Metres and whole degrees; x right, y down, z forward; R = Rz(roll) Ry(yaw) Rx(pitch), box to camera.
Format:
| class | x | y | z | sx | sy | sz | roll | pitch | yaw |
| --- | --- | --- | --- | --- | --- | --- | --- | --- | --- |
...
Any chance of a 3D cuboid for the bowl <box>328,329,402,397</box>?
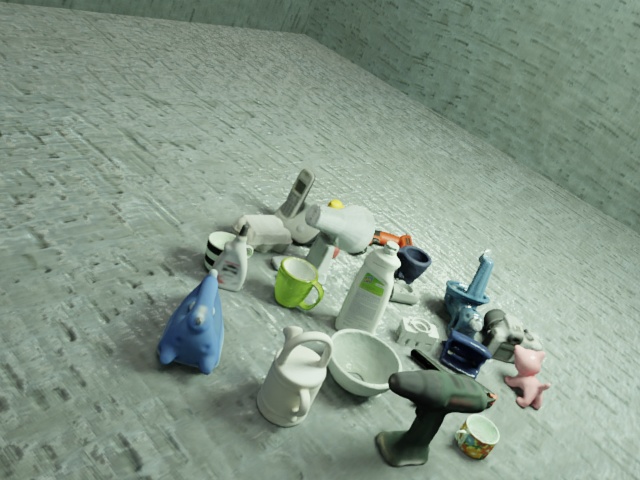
| class | x | y | z | sx | sy | sz | roll | pitch | yaw |
| --- | --- | --- | --- | --- | --- | --- | --- | --- | --- |
| bowl | 0.082 | 0.268 | 1.194 | 0.167 | 0.074 | 0.167 | 18 | 30 | -10 |

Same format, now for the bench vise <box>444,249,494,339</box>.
| class | x | y | z | sx | sy | sz | roll | pitch | yaw |
| --- | --- | --- | --- | --- | --- | --- | --- | --- | --- |
| bench vise | 0.405 | 0.145 | 1.475 | 0.122 | 0.219 | 0.207 | 9 | 33 | -24 |

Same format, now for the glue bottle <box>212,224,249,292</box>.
| class | x | y | z | sx | sy | sz | roll | pitch | yaw |
| --- | --- | --- | --- | --- | --- | --- | --- | --- | --- |
| glue bottle | -0.190 | 0.036 | 1.276 | 0.078 | 0.173 | 0.037 | 15 | 31 | -14 |

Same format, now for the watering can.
| class | x | y | z | sx | sy | sz | roll | pitch | yaw |
| --- | --- | --- | --- | --- | --- | --- | --- | --- | --- |
| watering can | -0.044 | 0.233 | 1.042 | 0.101 | 0.194 | 0.172 | -4 | 40 | -39 |

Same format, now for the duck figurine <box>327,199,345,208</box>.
| class | x | y | z | sx | sy | sz | roll | pitch | yaw |
| --- | --- | --- | --- | --- | --- | --- | --- | --- | --- |
| duck figurine | 0.032 | -0.081 | 1.709 | 0.105 | 0.086 | 0.077 | -8 | 42 | -42 |

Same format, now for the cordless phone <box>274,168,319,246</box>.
| class | x | y | z | sx | sy | sz | roll | pitch | yaw |
| --- | --- | --- | --- | --- | --- | --- | --- | --- | --- |
| cordless phone | -0.040 | -0.091 | 1.575 | 0.147 | 0.185 | 0.094 | 39 | 33 | 25 |

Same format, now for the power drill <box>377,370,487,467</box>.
| class | x | y | z | sx | sy | sz | roll | pitch | yaw |
| --- | --- | --- | --- | --- | --- | --- | --- | --- | --- |
| power drill | 0.188 | 0.321 | 1.050 | 0.230 | 0.208 | 0.075 | 6 | 34 | -28 |

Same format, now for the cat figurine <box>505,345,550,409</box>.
| class | x | y | z | sx | sy | sz | roll | pitch | yaw |
| --- | --- | --- | --- | --- | --- | --- | --- | --- | --- |
| cat figurine | 0.503 | 0.318 | 1.368 | 0.067 | 0.117 | 0.127 | 9 | 33 | -24 |

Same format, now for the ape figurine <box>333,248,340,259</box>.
| class | x | y | z | sx | sy | sz | roll | pitch | yaw |
| --- | --- | --- | --- | --- | --- | --- | --- | --- | --- |
| ape figurine | 0.031 | -0.001 | 1.573 | 0.078 | 0.092 | 0.076 | 9 | 33 | -23 |

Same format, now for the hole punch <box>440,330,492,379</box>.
| class | x | y | z | sx | sy | sz | roll | pitch | yaw |
| --- | --- | --- | --- | --- | --- | --- | --- | --- | --- |
| hole punch | 0.354 | 0.261 | 1.382 | 0.108 | 0.091 | 0.101 | 28 | 30 | 8 |

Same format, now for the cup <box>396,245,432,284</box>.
| class | x | y | z | sx | sy | sz | roll | pitch | yaw |
| --- | --- | --- | --- | --- | --- | --- | --- | --- | --- |
| cup | 0.241 | 0.072 | 1.601 | 0.118 | 0.095 | 0.091 | 18 | 30 | -9 |

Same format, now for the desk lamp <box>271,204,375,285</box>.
| class | x | y | z | sx | sy | sz | roll | pitch | yaw |
| --- | --- | --- | --- | --- | --- | --- | --- | --- | --- |
| desk lamp | 0.013 | 0.005 | 1.428 | 0.204 | 0.213 | 0.117 | -1 | 37 | -36 |

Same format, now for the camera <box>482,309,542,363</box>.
| class | x | y | z | sx | sy | sz | roll | pitch | yaw |
| --- | --- | --- | --- | --- | --- | --- | --- | --- | --- |
| camera | 0.495 | 0.242 | 1.503 | 0.143 | 0.101 | 0.136 | 17 | 30 | -12 |

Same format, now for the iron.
| class | x | y | z | sx | sy | sz | roll | pitch | yaw |
| --- | --- | --- | --- | --- | --- | --- | --- | --- | --- |
| iron | -0.231 | 0.134 | 1.121 | 0.119 | 0.141 | 0.258 | 17 | 30 | -11 |

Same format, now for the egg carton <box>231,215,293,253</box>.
| class | x | y | z | sx | sy | sz | roll | pitch | yaw |
| --- | --- | --- | --- | --- | --- | --- | --- | --- | --- |
| egg carton | -0.151 | -0.015 | 1.491 | 0.151 | 0.069 | 0.107 | -2 | 38 | -37 |
